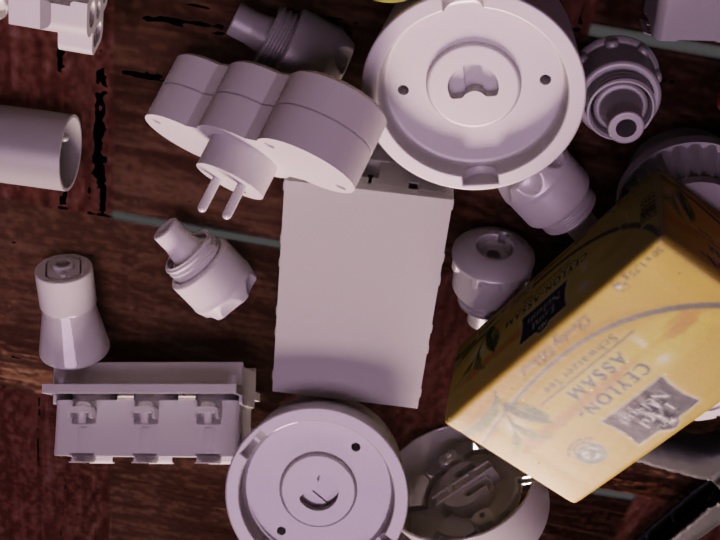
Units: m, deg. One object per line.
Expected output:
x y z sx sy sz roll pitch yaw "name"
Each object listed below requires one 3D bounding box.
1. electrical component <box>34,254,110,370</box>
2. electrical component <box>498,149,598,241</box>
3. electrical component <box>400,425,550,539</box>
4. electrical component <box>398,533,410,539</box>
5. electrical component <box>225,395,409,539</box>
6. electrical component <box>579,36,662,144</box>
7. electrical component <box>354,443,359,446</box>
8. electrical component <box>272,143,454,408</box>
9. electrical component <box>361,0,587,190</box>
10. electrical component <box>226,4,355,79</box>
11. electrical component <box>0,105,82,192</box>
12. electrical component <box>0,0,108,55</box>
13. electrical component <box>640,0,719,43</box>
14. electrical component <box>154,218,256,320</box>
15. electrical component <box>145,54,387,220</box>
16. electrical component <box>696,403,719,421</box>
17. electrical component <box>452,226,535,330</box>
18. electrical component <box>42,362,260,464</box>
-0.181 0.023 0.669 0.044 0.044 0.065 3 122 3 "electrical component"
0.109 -0.040 0.594 0.043 0.043 0.062 -34 118 26 "electrical component"
0.071 0.147 0.702 0.099 0.099 0.064 -21 128 19 "electrical component"
0.007 0.205 0.762 0.051 0.080 0.080 -18 123 11 "electrical component"
-0.024 0.128 0.658 0.108 0.060 0.108 1 99 4 "electrical component"
0.131 -0.086 0.545 0.048 0.062 0.048 2 126 3 "electrical component"
-0.016 0.138 0.728 0.078 0.058 0.057 2 129 3 "electrical component"
0.000 0.000 0.621 0.089 0.061 0.150 7 127 0 "electrical component"
0.058 -0.101 0.540 0.108 0.060 0.108 5 128 6 "electrical component"
-0.037 -0.114 0.552 0.062 0.043 0.043 26 124 -12 "electrical component"
-0.201 -0.070 0.599 0.081 0.043 0.043 8 127 0 "electrical component"
-0.157 -0.149 0.529 0.057 0.058 0.078 9 127 -5 "electrical component"
0.163 -0.143 0.513 0.081 0.042 0.063 3 128 3 "electrical component"
-0.095 -0.004 0.639 0.043 0.043 0.062 -30 117 24 "electrical component"
-0.057 -0.060 0.535 0.138 0.073 0.052 17 166 40 "electrical component"
0.199 0.047 0.644 0.080 0.051 0.080 2 126 3 "electrical component"
0.075 0.009 0.633 0.048 0.048 0.062 5 134 1 "electrical component"
-0.132 0.092 0.692 0.121 0.063 0.078 -1 169 5 "electrical component"
